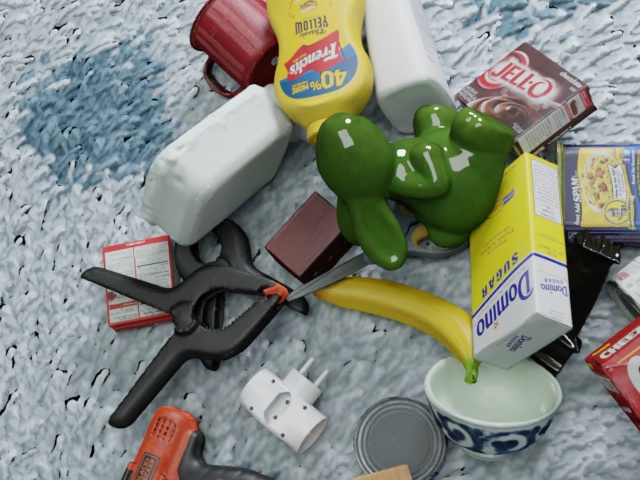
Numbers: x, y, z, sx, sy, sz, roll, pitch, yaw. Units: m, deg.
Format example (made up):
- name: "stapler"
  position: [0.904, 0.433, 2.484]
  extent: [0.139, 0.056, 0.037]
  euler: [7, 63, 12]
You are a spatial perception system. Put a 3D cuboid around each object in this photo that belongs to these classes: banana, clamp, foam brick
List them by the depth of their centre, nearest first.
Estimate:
- name: "banana"
  position: [0.085, 0.070, 1.008]
  extent: [0.198, 0.069, 0.037]
  euler: [26, 120, 35]
- name: "clamp"
  position: [-0.130, 0.089, 1.034]
  extent: [0.210, 0.036, 0.164]
  euler: [-11, 76, 13]
- name: "foam brick"
  position: [-0.007, 0.001, 1.056]
  extent: [0.051, 0.053, 0.078]
  euler: [41, 87, 20]
- name: "clamp"
  position: [-0.103, 0.043, 1.074]
  extent: [0.120, 0.039, 0.171]
  euler: [-38, 68, -4]

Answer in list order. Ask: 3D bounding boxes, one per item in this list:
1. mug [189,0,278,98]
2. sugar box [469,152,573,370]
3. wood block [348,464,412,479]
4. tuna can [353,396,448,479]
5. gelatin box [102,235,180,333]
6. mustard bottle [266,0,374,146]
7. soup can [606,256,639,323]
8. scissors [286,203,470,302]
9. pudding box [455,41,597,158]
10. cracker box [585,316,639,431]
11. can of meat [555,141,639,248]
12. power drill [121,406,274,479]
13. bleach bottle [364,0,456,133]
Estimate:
- name: "mug"
  position: [-0.082, -0.201, 1.120]
  extent: [0.081, 0.093, 0.117]
  euler: [44, 118, 15]
- name: "sugar box"
  position: [0.177, 0.018, 0.962]
  extent: [0.048, 0.093, 0.176]
  euler: [22, 51, -20]
- name: "wood block"
  position: [0.048, 0.308, 0.909]
  extent: [0.090, 0.090, 0.206]
  euler: [-28, 72, 40]
- name: "tuna can"
  position: [0.076, 0.190, 0.992]
  extent: [0.086, 0.033, 0.086]
  euler: [-4, 73, 12]
- name: "gelatin box"
  position: [-0.182, 0.045, 1.095]
  extent: [0.073, 0.030, 0.089]
  euler: [-11, 71, 8]
- name: "mustard bottle"
  position: [0.002, -0.166, 1.026]
  extent: [0.096, 0.058, 0.191]
  euler: [-10, 71, 16]
- name: "soup can"
  position: [0.320, 0.034, 0.964]
  extent: [0.102, 0.068, 0.068]
  euler: [-37, 70, 0]
- name: "scissors"
  position: [0.055, -0.005, 1.043]
  extent: [0.201, 0.016, 0.096]
  euler: [-13, 63, -5]
- name: "pudding box"
  position: [0.198, -0.135, 1.034]
  extent: [0.090, 0.039, 0.114]
  euler: [-38, 42, 0]
- name: "cracker box"
  position: [0.356, 0.139, 0.894]
  extent: [0.164, 0.072, 0.214]
  euler: [-37, 89, 0]
- name: "can of meat"
  position: [0.265, -0.042, 1.006]
  extent: [0.084, 0.057, 0.102]
  euler: [0, 74, 11]
- name: "power drill"
  position: [-0.108, 0.267, 0.998]
  extent: [0.188, 0.057, 0.184]
  euler: [17, 78, 17]
- name: "bleach bottle"
  position: [0.075, -0.241, 1.094]
  extent: [0.068, 0.102, 0.251]
  euler: [-18, 64, 17]
